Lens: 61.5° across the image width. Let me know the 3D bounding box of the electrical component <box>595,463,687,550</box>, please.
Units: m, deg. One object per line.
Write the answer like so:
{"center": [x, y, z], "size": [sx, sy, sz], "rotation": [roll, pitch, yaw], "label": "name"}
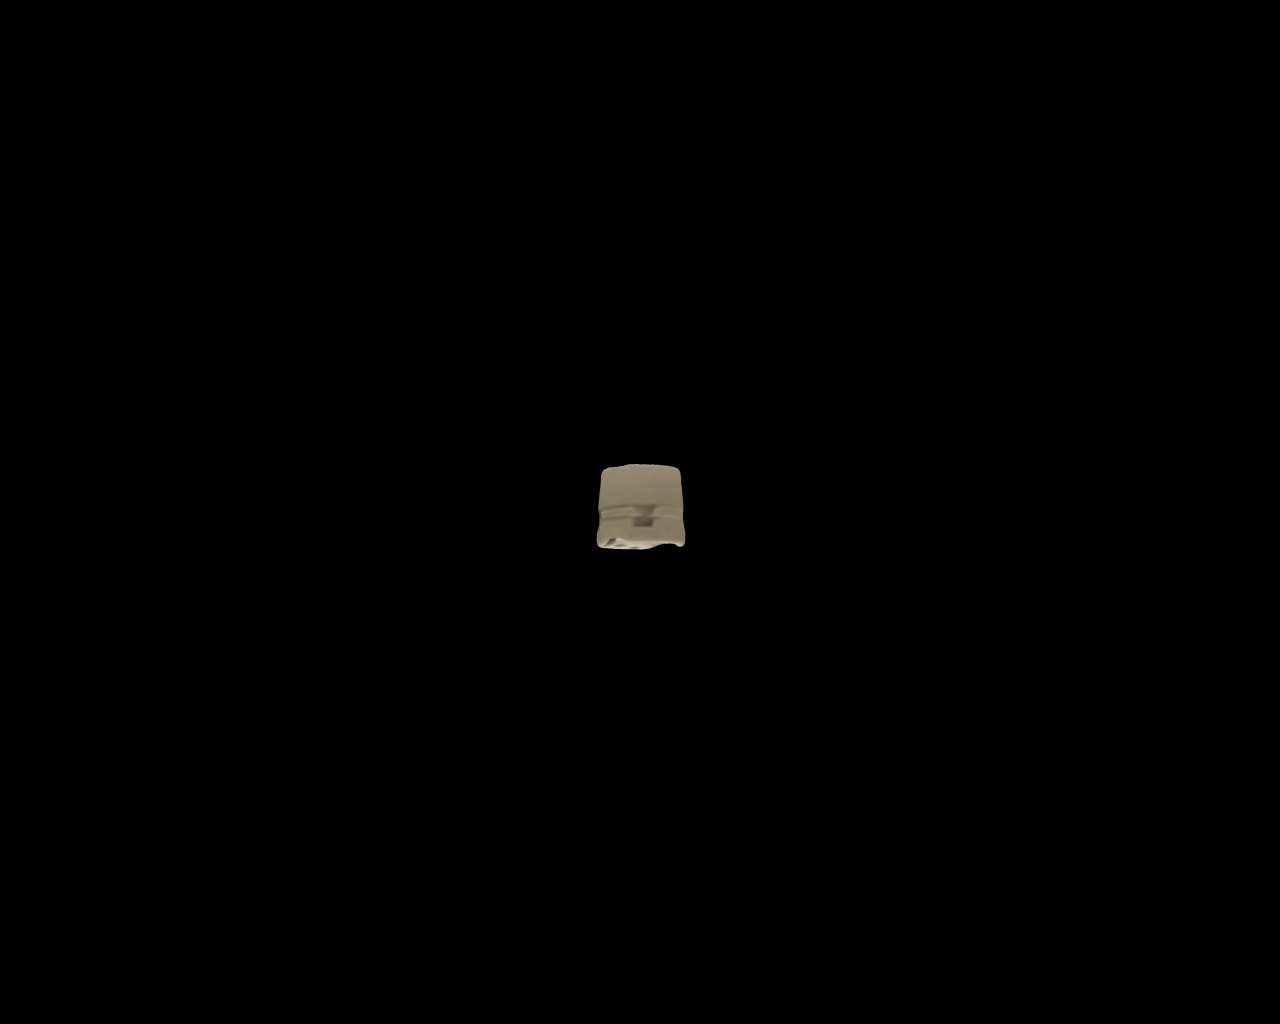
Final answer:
{"center": [0.001, -0.003, 0.650], "size": [0.055, 0.047, 0.055], "rotation": [0, -7, 0], "label": "electrical component"}
